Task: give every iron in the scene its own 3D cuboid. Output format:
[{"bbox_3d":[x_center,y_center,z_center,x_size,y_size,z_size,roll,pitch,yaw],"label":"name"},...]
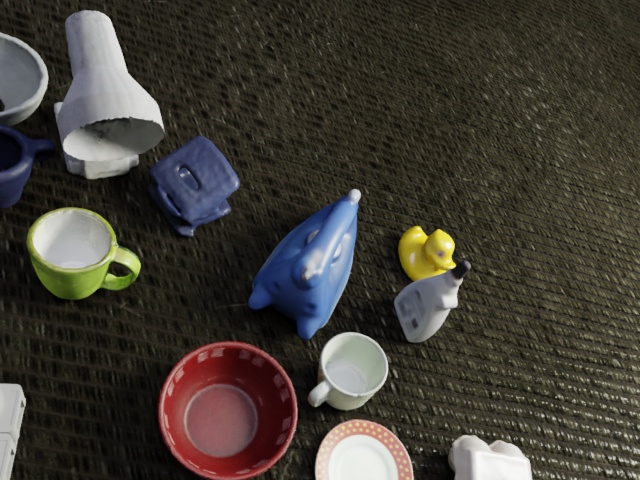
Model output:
[{"bbox_3d":[0.007,0.003,0.802,0.118,0.141,0.258,31,52,-1],"label":"iron"}]

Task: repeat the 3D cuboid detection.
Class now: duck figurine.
[{"bbox_3d":[0.174,0.016,0.897,0.078,0.086,0.104,-14,64,-29],"label":"duck figurine"}]

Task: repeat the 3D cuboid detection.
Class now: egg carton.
[{"bbox_3d":[0.214,0.327,0.719,0.107,0.069,0.150,14,54,-14],"label":"egg carton"}]

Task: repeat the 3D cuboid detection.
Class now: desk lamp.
[{"bbox_3d":[-0.289,-0.171,0.749,0.118,0.213,0.203,-12,63,-28],"label":"desk lamp"}]

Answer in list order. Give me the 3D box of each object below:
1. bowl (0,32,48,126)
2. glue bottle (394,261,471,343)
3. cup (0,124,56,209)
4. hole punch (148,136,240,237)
[{"bbox_3d":[-0.464,-0.208,0.790,0.168,0.074,0.167,11,55,-16],"label":"bowl"},{"bbox_3d":[0.161,0.077,0.796,0.037,0.173,0.078,-4,60,-24],"label":"glue bottle"},{"bbox_3d":[-0.396,-0.088,0.726,0.118,0.095,0.091,-19,67,-31],"label":"cup"},{"bbox_3d":[-0.180,-0.077,0.810,0.101,0.091,0.108,-29,73,-34],"label":"hole punch"}]
